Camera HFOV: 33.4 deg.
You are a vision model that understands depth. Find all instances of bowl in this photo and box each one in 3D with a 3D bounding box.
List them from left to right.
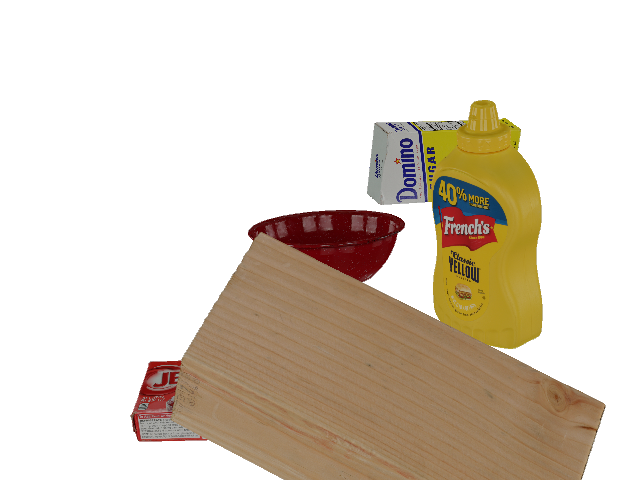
[{"bbox_3d":[0.008,0.011,1.097,0.162,0.055,0.162,-4,13,1],"label":"bowl"}]

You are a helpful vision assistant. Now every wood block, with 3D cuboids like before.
[{"bbox_3d":[0.033,0.094,0.581,0.206,0.090,0.090,26,-33,5],"label":"wood block"}]

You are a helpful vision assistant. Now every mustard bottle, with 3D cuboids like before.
[{"bbox_3d":[0.129,-0.016,0.838,0.058,0.192,0.096,-20,28,-32],"label":"mustard bottle"}]

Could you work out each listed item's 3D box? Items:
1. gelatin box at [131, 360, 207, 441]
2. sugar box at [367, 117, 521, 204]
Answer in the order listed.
[{"bbox_3d":[-0.093,0.120,0.812,0.089,0.030,0.073,-2,25,4],"label":"gelatin box"},{"bbox_3d":[0.147,-0.095,1.275,0.176,0.093,0.048,-6,27,-21],"label":"sugar box"}]
